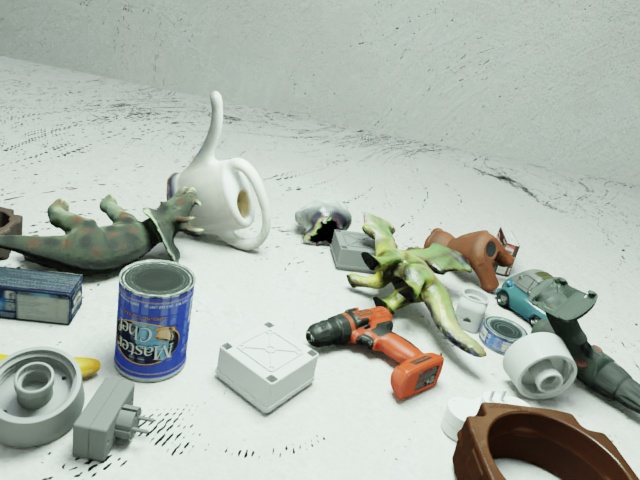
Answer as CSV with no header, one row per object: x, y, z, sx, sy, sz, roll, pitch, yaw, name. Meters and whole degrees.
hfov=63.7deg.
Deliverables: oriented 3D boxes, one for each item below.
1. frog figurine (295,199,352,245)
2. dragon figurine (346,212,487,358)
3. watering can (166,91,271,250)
0.004,-0.065,1.288,0.137,0.120,0.163,-11,38,-6,frog figurine
0.213,0.064,1.034,0.245,0.119,0.416,-23,46,-35,dragon figurine
-0.230,-0.129,1.100,0.223,0.342,0.106,-10,22,23,watering can
